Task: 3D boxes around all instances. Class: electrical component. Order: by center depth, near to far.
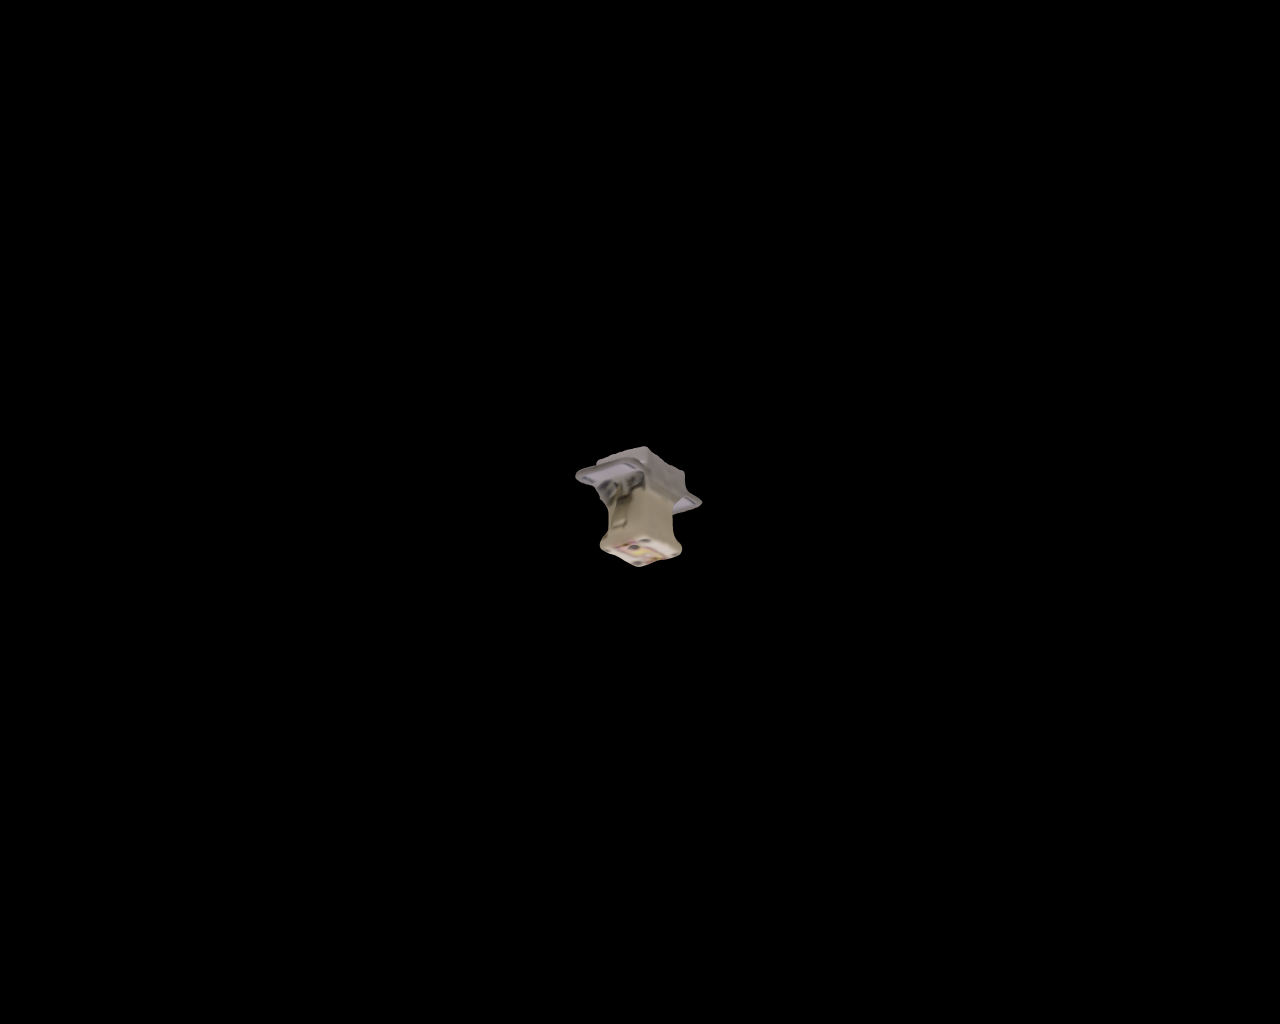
[{"bbox_3d":[0.001,-0.003,0.650,0.042,0.064,0.081,-17,-29,32],"label":"electrical component"}]
